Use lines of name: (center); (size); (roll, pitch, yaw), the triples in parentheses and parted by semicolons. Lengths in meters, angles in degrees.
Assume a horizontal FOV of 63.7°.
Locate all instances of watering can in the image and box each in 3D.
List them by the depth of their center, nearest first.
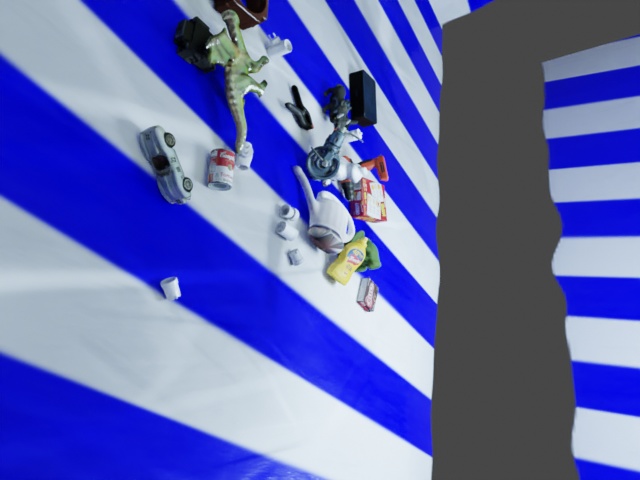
watering can: (0.006, -0.091, 1.814); (0.343, 0.103, 0.230); (40, 42, -31)

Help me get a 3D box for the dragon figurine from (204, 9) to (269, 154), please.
dragon figurine: (-0.258, -0.474, 1.459); (0.240, 0.122, 0.417); (36, 52, -57)

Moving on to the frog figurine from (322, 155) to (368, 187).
frog figurine: (0.093, -0.268, 1.938); (0.138, 0.158, 0.123); (-10, 89, -58)
